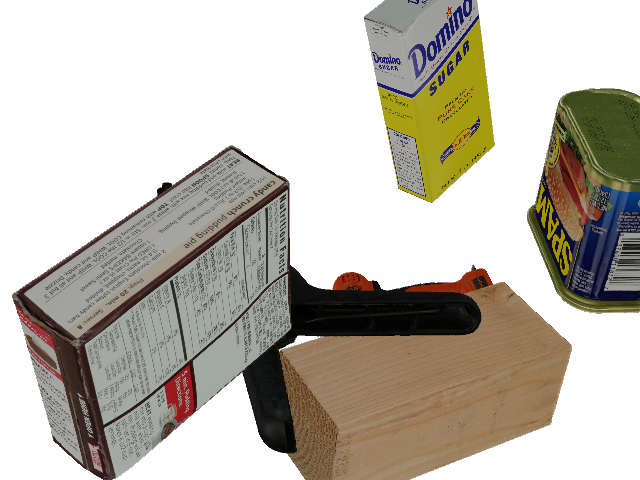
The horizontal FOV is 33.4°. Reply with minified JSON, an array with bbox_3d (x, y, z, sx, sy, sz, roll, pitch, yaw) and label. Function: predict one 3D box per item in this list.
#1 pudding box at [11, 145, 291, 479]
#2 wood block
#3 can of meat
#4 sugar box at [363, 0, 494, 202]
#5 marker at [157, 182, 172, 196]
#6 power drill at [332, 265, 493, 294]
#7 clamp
[{"bbox_3d":[-0.060,0.029,0.423,0.039,0.090,0.113,30,52,27],"label":"pudding box"},{"bbox_3d":[0.076,0.115,0.819,0.205,0.090,0.091,-15,39,-26],"label":"wood block"},{"bbox_3d":[0.157,-0.024,0.588,0.057,0.084,0.102,0,37,-6],"label":"can of meat"},{"bbox_3d":[0.094,-0.127,0.874,0.048,0.176,0.093,28,58,35],"label":"sugar box"},{"bbox_3d":[-0.142,0.004,1.001,0.020,0.121,0.020,1,22,0],"label":"marker"},{"bbox_3d":[0.108,0.086,1.206,0.187,0.057,0.184,-3,27,-3],"label":"power drill"},{"bbox_3d":[-0.020,0.045,0.644,0.164,0.036,0.210,-22,30,-33],"label":"clamp"}]
